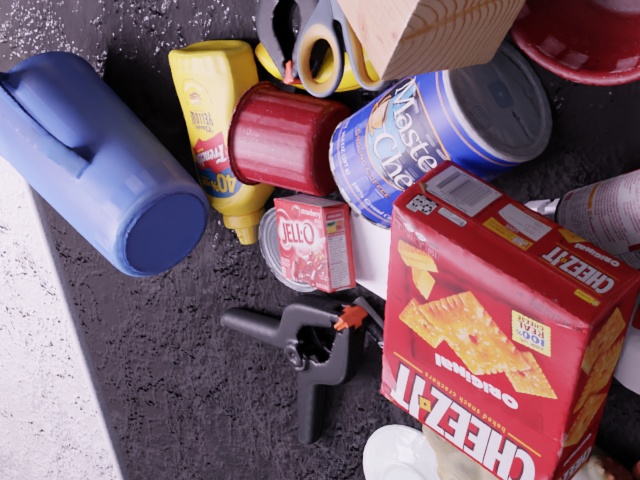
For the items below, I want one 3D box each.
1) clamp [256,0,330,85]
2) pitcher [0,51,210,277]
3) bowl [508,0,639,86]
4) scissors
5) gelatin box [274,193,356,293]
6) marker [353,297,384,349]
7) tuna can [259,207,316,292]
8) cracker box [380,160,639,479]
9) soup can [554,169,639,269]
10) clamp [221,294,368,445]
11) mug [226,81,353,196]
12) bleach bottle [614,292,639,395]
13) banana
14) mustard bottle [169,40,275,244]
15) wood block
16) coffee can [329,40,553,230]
[{"bbox_3d":[-0.014,-0.215,0.861,0.120,0.039,0.171,-12,89,48],"label":"clamp"},{"bbox_3d":[-0.222,-0.075,1.035,0.243,0.149,0.145,42,140,34],"label":"pitcher"},{"bbox_3d":[0.189,-0.185,0.692,0.162,0.055,0.162,21,125,34],"label":"bowl"},{"bbox_3d":[0.000,-0.199,0.823,0.096,0.016,0.202,-30,75,35],"label":"scissors"},{"bbox_3d":[-0.006,0.001,0.919,0.089,0.030,0.073,15,113,59],"label":"gelatin box"},{"bbox_3d":[0.071,0.102,0.979,0.121,0.020,0.020,48,136,13],"label":"marker"},{"bbox_3d":[-0.015,0.003,0.997,0.086,0.033,0.086,21,124,34],"label":"tuna can"},{"bbox_3d":[0.125,0.072,0.763,0.164,0.072,0.214,34,144,30],"label":"cracker box"},{"bbox_3d":[0.223,-0.015,0.741,0.102,0.068,0.068,-20,97,47],"label":"soup can"},{"bbox_3d":[-0.021,0.101,1.043,0.164,0.036,0.210,51,144,10],"label":"clamp"},{"bbox_3d":[-0.017,-0.078,0.926,0.082,0.093,0.117,15,153,29],"label":"mug"},{"bbox_3d":[0.258,0.084,0.735,0.251,0.102,0.068,17,129,37],"label":"bleach bottle"},{"bbox_3d":[0.021,-0.157,0.882,0.198,0.037,0.069,-14,80,44],"label":"banana"},{"bbox_3d":[-0.084,-0.087,0.996,0.096,0.058,0.191,11,119,47],"label":"mustard bottle"},{"bbox_3d":[0.049,-0.221,0.726,0.206,0.090,0.090,65,152,24],"label":"wood block"},{"bbox_3d":[0.089,-0.079,0.807,0.141,0.102,0.103,-31,89,47],"label":"coffee can"}]
